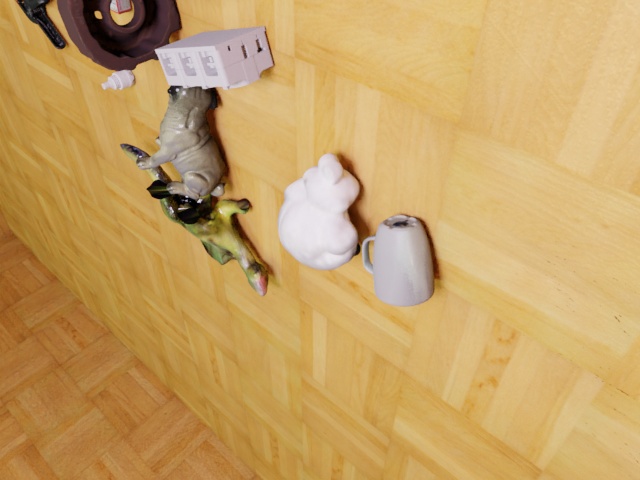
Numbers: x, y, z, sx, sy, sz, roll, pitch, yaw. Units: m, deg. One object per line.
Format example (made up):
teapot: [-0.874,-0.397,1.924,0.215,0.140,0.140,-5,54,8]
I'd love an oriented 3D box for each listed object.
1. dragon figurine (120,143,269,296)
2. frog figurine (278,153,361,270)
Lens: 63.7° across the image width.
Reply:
dragon figurine: [-0.247,-0.031,1.053,0.415,0.124,0.237,37,151,25]
frog figurine: [0.002,-0.037,0.728,0.139,0.123,0.156,60,163,25]
